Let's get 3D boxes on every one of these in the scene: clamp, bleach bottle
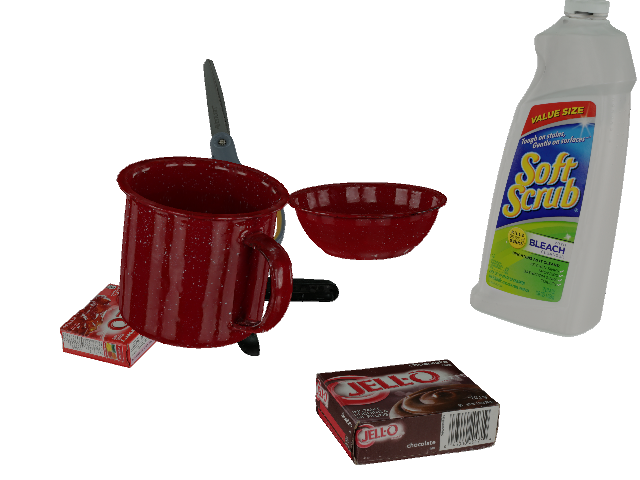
[{"bbox_3d":[-0.106,0.063,1.208,0.210,0.036,0.164,16,29,23],"label":"clamp"},{"bbox_3d":[0.176,-0.060,0.796,0.103,0.251,0.067,17,22,36],"label":"bleach bottle"}]

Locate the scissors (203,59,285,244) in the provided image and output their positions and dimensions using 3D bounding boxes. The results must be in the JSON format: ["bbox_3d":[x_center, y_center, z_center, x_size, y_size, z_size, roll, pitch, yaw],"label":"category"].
[{"bbox_3d":[-0.093,-0.063,0.848,0.096,0.202,0.016,-20,-32,-16],"label":"scissors"}]

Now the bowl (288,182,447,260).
[{"bbox_3d":[0.047,-0.018,1.079,0.162,0.055,0.162,-1,14,0],"label":"bowl"}]

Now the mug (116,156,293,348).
[{"bbox_3d":[-0.059,0.011,0.583,0.117,0.081,0.093,25,27,35],"label":"mug"}]

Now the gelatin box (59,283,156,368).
[{"bbox_3d":[-0.187,0.077,0.995,0.073,0.030,0.089,11,31,20],"label":"gelatin box"}]

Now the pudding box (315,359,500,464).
[{"bbox_3d":[0.062,0.124,0.787,0.113,0.039,0.090,-2,17,-18],"label":"pudding box"}]
